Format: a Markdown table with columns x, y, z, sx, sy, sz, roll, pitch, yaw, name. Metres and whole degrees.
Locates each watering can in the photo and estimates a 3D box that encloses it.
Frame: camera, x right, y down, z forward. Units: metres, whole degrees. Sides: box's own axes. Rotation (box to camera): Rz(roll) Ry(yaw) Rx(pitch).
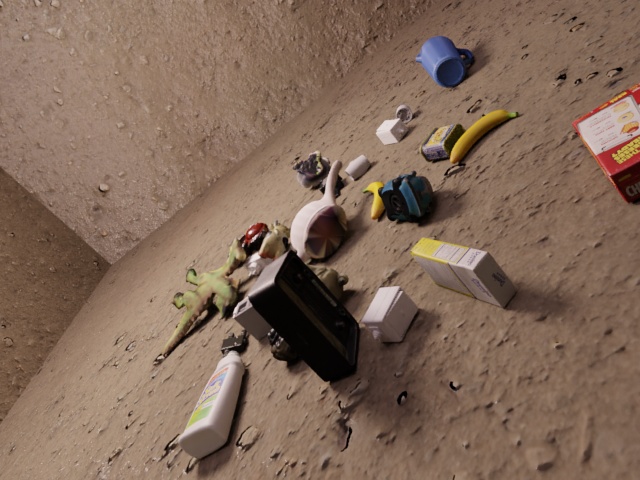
| x | y | z | sx | sy | sz | roll | pitch | yaw | name |
| --- | --- | --- | --- | --- | --- | --- | --- | --- | --- |
| 0.004 | -0.072 | 1.435 | 0.103 | 0.349 | 0.225 | 29 | -5 | -22 | watering can |

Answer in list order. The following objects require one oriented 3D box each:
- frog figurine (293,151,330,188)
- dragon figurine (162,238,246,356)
| x | y | z | sx | sy | sz | roll | pitch | yaw | name |
| --- | --- | --- | --- | --- | --- | --- | --- | --- | --- |
| -0.020 | -0.249 | 1.908 | 0.123 | 0.138 | 0.158 | 37 | -4 | 15 | frog figurine |
| -0.343 | 0.184 | 1.594 | 0.121 | 0.416 | 0.242 | 34 | -21 | -32 | dragon figurine |
